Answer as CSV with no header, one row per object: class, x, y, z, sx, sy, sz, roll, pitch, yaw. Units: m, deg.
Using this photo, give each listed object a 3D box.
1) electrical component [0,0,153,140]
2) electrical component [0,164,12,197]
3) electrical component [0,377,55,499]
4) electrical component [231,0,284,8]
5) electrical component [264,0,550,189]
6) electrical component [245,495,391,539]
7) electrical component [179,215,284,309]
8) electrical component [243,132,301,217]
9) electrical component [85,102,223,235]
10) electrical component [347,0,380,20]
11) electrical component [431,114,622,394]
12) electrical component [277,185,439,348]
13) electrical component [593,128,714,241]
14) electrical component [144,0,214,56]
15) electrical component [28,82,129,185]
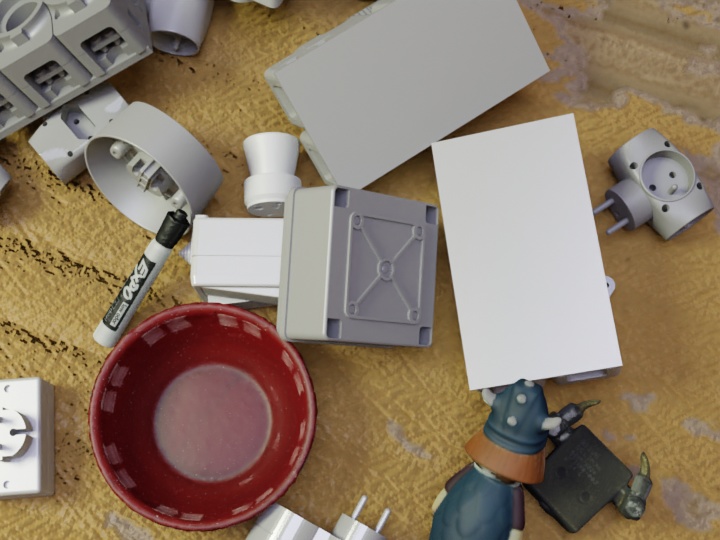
electrical component,-0.241,-0.176,0.814,0.150,0.061,0.089,-27,51,12
electrical component,-0.307,-0.087,0.834,0.077,0.043,0.079,35,44,-14
electrical component,-0.251,0.118,0.767,0.047,0.075,0.083,-4,75,-1
electrical component,-0.072,-0.285,0.855,0.089,0.061,0.150,24,58,7
electrical component,0.034,-0.151,0.818,0.186,0.060,0.105,-32,109,-7
electrical component,-0.005,0.196,0.756,0.138,0.052,0.073,28,77,7
electrical component,-0.088,-0.003,0.804,0.096,0.061,0.061,1,75,1
electrical component,-0.068,-0.073,0.831,0.045,0.045,0.055,-3,76,0
electrical component,-0.154,-0.076,0.808,0.099,0.099,0.064,36,73,9
electrical component,0.025,-0.197,0.863,0.081,0.043,0.043,-33,77,-8
electrical component,0.123,-0.008,0.792,0.105,0.060,0.186,-11,75,12
electrical component,0.000,0.000,0.770,0.109,0.056,0.108,8,84,-42
electrical component,0.216,-0.056,0.823,0.079,0.044,0.077,-32,77,-7
electrical component,-0.161,-0.220,0.871,0.079,0.043,0.077,9,75,3
electrical component,-0.226,-0.120,0.846,0.077,0.043,0.079,-40,76,-9
